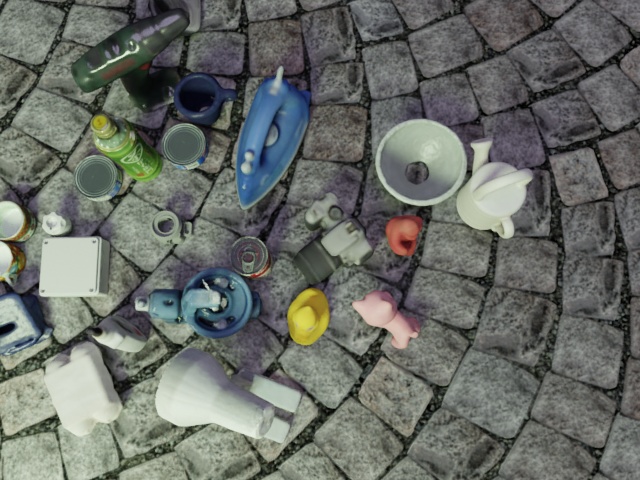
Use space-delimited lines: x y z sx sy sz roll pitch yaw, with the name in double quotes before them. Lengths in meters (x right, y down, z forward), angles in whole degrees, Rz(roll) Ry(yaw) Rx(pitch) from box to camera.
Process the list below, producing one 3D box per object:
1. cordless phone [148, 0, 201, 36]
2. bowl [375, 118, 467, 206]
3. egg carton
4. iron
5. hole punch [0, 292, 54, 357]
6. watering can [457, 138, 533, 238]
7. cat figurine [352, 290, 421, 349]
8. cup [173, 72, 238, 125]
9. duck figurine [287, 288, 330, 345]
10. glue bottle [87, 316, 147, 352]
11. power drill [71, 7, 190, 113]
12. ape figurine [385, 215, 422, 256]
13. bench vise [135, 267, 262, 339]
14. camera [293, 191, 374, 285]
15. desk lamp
"cordless phone" -0.292 -0.492 1.092 0.094 0.185 0.147 -7 80 0
"bowl" 0.185 -0.138 1.075 0.167 0.075 0.167 0 80 1
"egg carton" -0.420 0.265 1.019 0.107 0.069 0.150 -28 80 -4
"iron" -0.103 -0.189 1.056 0.118 0.141 0.258 18 81 5
"hole punch" -0.559 0.153 1.031 0.108 0.091 0.101 -24 80 -3
"watering can" 0.303 -0.092 1.003 0.101 0.194 0.173 -37 81 -5
"cat figurine" 0.120 0.134 1.006 0.127 0.118 0.067 36 83 7
"cup" -0.210 -0.262 1.095 0.117 0.095 0.092 -6 80 0
"duck figurine" -0.022 0.136 1.025 0.077 0.086 0.105 16 81 4
"glue bottle" -0.357 0.161 0.983 0.078 0.173 0.037 34 82 7
"power drill" -0.323 -0.321 1.051 0.229 0.208 0.075 -26 80 -3
"ape figurine" 0.158 -0.016 1.045 0.078 0.092 0.076 -40 81 -5
"bench vise" -0.211 0.116 0.965 0.207 0.220 0.121 -18 80 -2
"camera" 0.010 0.004 1.040 0.137 0.101 0.143 -38 81 -5
"desk lamp" -0.142 0.262 0.940 0.203 0.213 0.118 20 81 5
